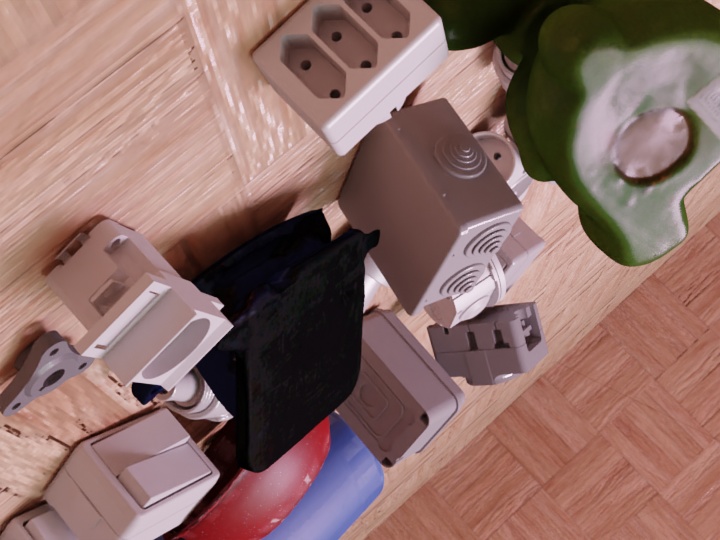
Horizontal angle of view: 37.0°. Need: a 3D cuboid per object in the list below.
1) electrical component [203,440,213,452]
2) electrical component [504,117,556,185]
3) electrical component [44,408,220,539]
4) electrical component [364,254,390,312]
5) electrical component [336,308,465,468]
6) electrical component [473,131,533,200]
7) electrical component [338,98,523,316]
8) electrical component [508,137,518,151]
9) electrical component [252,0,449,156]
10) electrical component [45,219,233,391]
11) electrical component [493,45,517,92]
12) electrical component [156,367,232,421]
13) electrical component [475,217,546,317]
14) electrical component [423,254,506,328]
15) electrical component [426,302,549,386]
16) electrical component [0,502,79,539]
[{"bbox_3d":[-0.096,0.144,0.866,0.046,0.040,0.040,-40,166,-32],"label":"electrical component"},{"bbox_3d":[0.145,-0.118,0.728,0.108,0.060,0.108,-39,162,-15],"label":"electrical component"},{"bbox_3d":[-0.137,0.131,0.680,0.061,0.061,0.096,-51,163,28],"label":"electrical component"},{"bbox_3d":[0.000,0.000,0.709,0.055,0.045,0.045,-47,165,12],"label":"electrical component"},{"bbox_3d":[0.023,0.097,0.904,0.057,0.113,0.078,-20,153,-49],"label":"electrical component"},{"bbox_3d":[0.082,-0.057,0.769,0.079,0.044,0.077,-45,165,8],"label":"electrical component"},{"bbox_3d":[0.038,-0.037,0.608,0.048,0.099,0.099,-20,155,-28],"label":"electrical component"},{"bbox_3d":[0.146,-0.108,0.801,0.078,0.040,0.040,-40,165,-13],"label":"electrical component"},{"bbox_3d":[0.000,-0.086,0.468,0.066,0.047,0.076,-43,165,-1],"label":"electrical component"},{"bbox_3d":[-0.096,0.015,0.462,0.042,0.064,0.081,-46,165,2],"label":"electrical component"},{"bbox_3d":[0.099,-0.125,0.627,0.043,0.043,0.062,-45,164,7],"label":"electrical component"},{"bbox_3d":[-0.099,0.068,0.643,0.048,0.048,0.062,-48,158,16],"label":"electrical component"},{"bbox_3d":[0.100,-0.005,0.923,0.061,0.061,0.096,-28,158,-46],"label":"electrical component"},{"bbox_3d":[0.071,0.001,0.831,0.051,0.080,0.080,-32,162,-19],"label":"electrical component"},{"bbox_3d":[0.112,0.065,0.940,0.089,0.055,0.050,-7,-166,36],"label":"electrical component"},{"bbox_3d":[-0.178,0.194,0.675,0.061,0.096,0.062,-52,163,26],"label":"electrical component"}]
